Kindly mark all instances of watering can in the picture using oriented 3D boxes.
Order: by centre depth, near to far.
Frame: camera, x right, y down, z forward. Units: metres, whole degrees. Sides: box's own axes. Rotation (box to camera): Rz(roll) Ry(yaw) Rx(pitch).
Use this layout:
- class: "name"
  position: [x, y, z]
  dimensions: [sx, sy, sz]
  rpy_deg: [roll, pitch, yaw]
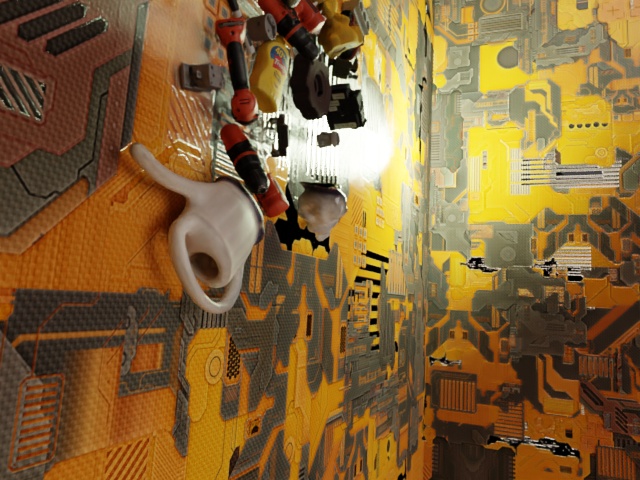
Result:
- class: "watering can"
  position: [-0.195, -0.041, 0.889]
  dimensions: [0.229, 0.104, 0.341]
  rpy_deg: [-60, 141, -53]

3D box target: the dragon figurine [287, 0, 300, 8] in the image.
- class: "dragon figurine"
  position: [-0.071, -0.738, 1.192]
  dimensions: [0.240, 0.121, 0.419]
  rpy_deg: [38, 53, -25]

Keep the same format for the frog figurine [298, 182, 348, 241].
- class: "frog figurine"
  position: [0.004, -0.069, 1.363]
  dimensions: [0.138, 0.123, 0.158]
  rpy_deg: [-4, 105, -35]
